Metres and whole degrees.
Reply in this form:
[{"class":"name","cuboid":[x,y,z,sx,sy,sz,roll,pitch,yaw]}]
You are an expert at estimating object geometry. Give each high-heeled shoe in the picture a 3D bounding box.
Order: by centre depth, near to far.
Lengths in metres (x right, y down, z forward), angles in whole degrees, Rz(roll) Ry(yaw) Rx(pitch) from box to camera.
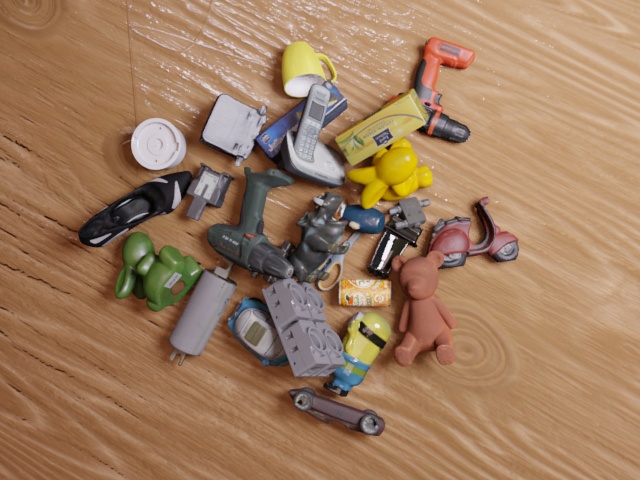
[{"class":"high-heeled shoe","cuboid":[-0.384,-0.073,1.112,0.249,0.145,0.086,-41,84,3]}]

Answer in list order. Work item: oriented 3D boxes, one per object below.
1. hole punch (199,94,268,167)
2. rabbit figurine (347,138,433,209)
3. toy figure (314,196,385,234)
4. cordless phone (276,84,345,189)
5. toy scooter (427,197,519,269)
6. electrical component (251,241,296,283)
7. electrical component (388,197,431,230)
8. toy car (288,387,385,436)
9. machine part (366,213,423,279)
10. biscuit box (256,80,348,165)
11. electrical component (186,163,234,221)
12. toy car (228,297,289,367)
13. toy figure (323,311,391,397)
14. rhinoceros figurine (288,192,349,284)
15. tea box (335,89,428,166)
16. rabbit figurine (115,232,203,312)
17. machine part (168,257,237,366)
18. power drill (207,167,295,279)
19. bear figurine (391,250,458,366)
[{"class":"hole punch","cuboid":[-0.190,-0.237,1.145,0.115,0.092,0.142,26,85,-22]},{"class":"rabbit figurine","cuboid":[0.136,-0.138,1.055,0.162,0.173,0.122,-24,88,-1]},{"class":"toy figure","cuboid":[0.056,-0.053,1.106,0.155,0.064,0.057,19,107,23]},{"class":"cordless phone","cuboid":[0.001,-0.207,1.083,0.146,0.089,0.184,15,95,-38]},{"class":"toy scooter","cuboid":[0.301,-0.015,1.079,0.184,0.075,0.135,-8,85,2]},{"class":"electrical component","cuboid":[-0.092,0.047,1.129,0.078,0.045,0.102,23,85,35]},{"class":"electrical component","cuboid":[0.190,-0.055,1.104,0.094,0.021,0.063,-15,65,-13]},{"class":"toy car","cuboid":[0.031,0.342,1.070,0.202,0.089,0.053,17,84,5]},{"class":"machine part","cuboid":[0.150,0.016,1.106,0.084,0.039,0.139,35,81,2]},{"class":"biscuit box","cuboid":[-0.038,-0.246,1.133,0.203,0.063,0.059,-39,82,1]},{"class":"electrical component","cuboid":[-0.242,-0.097,1.149,0.075,0.047,0.119,21,89,7]},{"class":"toy car","cuboid":[-0.114,0.186,1.090,0.162,0.103,0.109,35,89,5]},{"class":"toy figure","cuboid":[0.075,0.228,1.081,0.089,0.082,0.180,25,84,-5]},{"class":"rhinoceros figurine","cuboid":[-0.002,-0.003,1.069,0.112,0.073,0.190,37,111,28]},{"class":"tea box","cuboid":[0.123,-0.223,1.064,0.170,0.098,0.068,-27,102,21]},{"class":"rabbit figurine","cuboid":[-0.356,0.061,1.134,0.170,0.121,0.159,39,98,25]},{"class":"machine part","cuboid":[-0.243,0.150,1.117,0.079,0.079,0.243,28,88,7]},{"class":"power drill","cuboid":[-0.117,-0.038,1.084,0.232,0.086,0.207,12,87,37]},{"class":"bear figurine","cuboid":[0.197,0.127,1.037,0.120,0.132,0.195,-5,107,22]}]
